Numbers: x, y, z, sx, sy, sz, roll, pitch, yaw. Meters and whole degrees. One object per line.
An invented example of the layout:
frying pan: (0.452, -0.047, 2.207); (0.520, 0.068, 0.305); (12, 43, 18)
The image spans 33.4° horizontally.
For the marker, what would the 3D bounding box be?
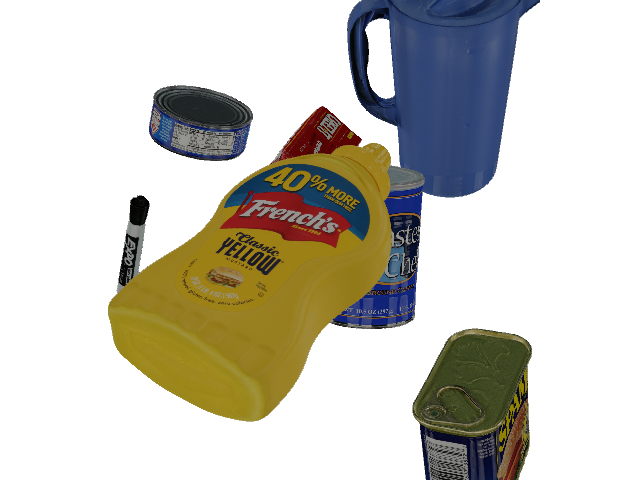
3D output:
marker: (-0.186, 0.006, 1.062); (0.020, 0.121, 0.020); (11, 36, -8)

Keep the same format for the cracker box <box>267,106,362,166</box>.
cracker box: (-0.060, -0.038, 1.214); (0.214, 0.072, 0.164); (-46, 8, 28)

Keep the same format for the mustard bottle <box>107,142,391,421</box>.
mustard bottle: (-0.017, 0.006, 0.569); (0.096, 0.058, 0.191); (22, 48, 25)

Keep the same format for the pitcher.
pitcher: (0.125, -0.163, 1.108); (0.149, 0.243, 0.144); (29, 54, 29)

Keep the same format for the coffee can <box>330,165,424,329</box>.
coffee can: (0.045, 0.003, 1.034); (0.103, 0.140, 0.103); (2, 14, -1)

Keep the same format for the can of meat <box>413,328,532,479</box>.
can of meat: (0.101, 0.121, 0.690); (0.058, 0.084, 0.102); (7, 33, 24)

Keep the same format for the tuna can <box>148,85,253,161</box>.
tuna can: (-0.103, -0.100, 0.912); (0.086, 0.034, 0.086); (12, 26, -6)
